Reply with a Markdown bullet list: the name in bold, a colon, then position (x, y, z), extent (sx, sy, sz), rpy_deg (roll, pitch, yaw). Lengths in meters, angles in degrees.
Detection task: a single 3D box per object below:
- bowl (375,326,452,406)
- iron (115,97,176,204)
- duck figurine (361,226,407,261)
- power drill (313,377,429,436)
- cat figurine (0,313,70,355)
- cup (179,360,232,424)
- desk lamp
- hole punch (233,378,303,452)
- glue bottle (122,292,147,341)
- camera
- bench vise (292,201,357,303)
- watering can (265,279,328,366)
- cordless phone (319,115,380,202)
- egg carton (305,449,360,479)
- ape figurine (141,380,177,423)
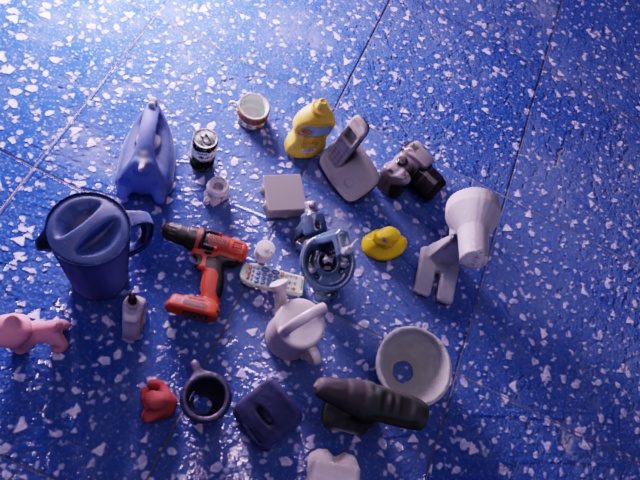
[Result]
- **bowl**: position (0.185, 0.269, 1.198), extent (0.168, 0.074, 0.167), rpy_deg (6, 66, -14)
- **iron**: position (-0.361, -0.212, 1.204), extent (0.119, 0.141, 0.258), rpy_deg (6, 66, -14)
- **duck figurine**: position (0.154, 0.000, 1.298), extent (0.105, 0.086, 0.077), rpy_deg (1, 67, -16)
- **power drill**: position (0.075, 0.313, 1.071), extent (0.230, 0.208, 0.075), rpy_deg (14, 64, -10)
- **cat figurine**: position (-0.516, 0.160, 1.012), extent (0.128, 0.117, 0.067), rpy_deg (-3, 68, -17)
- **cup**: position (-0.219, 0.284, 1.060), extent (0.092, 0.095, 0.117), rpy_deg (-18, 74, -22)
- **desk lamp**: position (0.310, 0.013, 1.267), extent (0.118, 0.213, 0.203), rpy_deg (19, 63, -8)
- **hole punch**: position (-0.099, 0.330, 1.078), extent (0.101, 0.091, 0.108), rpy_deg (-36, 81, -26)
- **glue bottle**: position (-0.341, 0.129, 1.046), extent (0.037, 0.173, 0.078), rpy_deg (9, 65, -12)
- **camera**: position (0.231, -0.157, 1.380), extent (0.137, 0.100, 0.143), rpy_deg (44, 63, 5)
- **bench vise**: position (0.001, 0.009, 1.173), extent (0.122, 0.219, 0.207), rpy_deg (-28, 77, -25)
- **watering can**: position (-0.047, 0.160, 1.109), extent (0.173, 0.194, 0.101), rpy_deg (40, 63, 3)
- **cordless phone**: position (0.083, -0.186, 1.301), extent (0.094, 0.185, 0.147), rpy_deg (-32, 79, -25)
- **egg carton**: position (0.019, 0.471, 1.065), extent (0.107, 0.069, 0.150), rpy_deg (13, 64, -11)
- **ape figurine**: position (-0.296, 0.292, 1.035), extent (0.076, 0.092, 0.078), rpy_deg (27, 63, -4)
